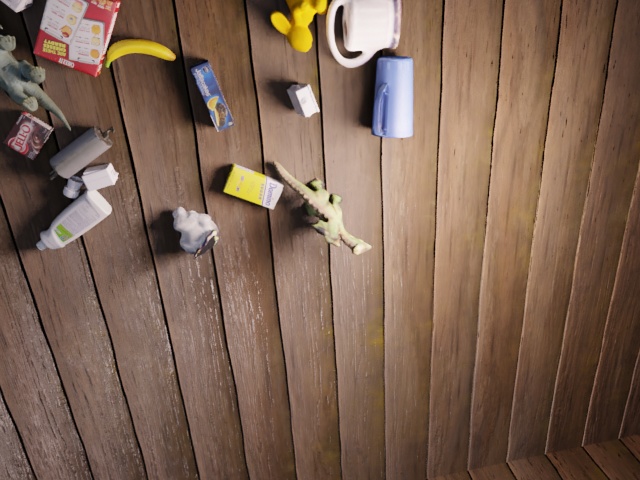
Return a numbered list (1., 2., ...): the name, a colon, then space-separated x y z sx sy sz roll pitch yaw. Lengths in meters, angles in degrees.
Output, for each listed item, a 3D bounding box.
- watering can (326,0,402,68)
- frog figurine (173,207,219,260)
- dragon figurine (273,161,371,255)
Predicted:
1. watering can: 0.130 -0.669 1.480 0.225 0.106 0.339 -6 125 -9
2. frog figurine: -0.413 -0.033 1.675 0.160 0.124 0.135 41 114 12
3. dragon figurine: 0.005 -0.083 1.649 0.406 0.248 0.121 35 108 -25
